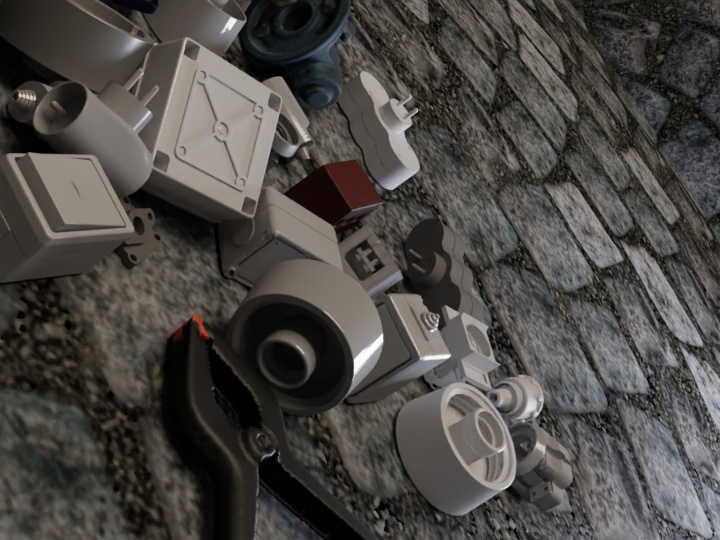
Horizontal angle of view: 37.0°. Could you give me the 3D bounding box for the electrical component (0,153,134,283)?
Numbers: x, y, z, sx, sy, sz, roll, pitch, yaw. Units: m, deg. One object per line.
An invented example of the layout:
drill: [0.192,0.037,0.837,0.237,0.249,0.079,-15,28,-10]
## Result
electrical component: [-0.189,-0.036,0.675,0.061,0.061,0.096,60,26,10]

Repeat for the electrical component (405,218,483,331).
electrical component: [0.074,0.003,1.091,0.074,0.052,0.138,32,34,-39]

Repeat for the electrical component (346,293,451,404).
electrical component: [0.023,0.061,0.884,0.061,0.096,0.061,4,56,-58]

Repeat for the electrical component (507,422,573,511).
electrical component: [0.163,0.182,1.028,0.057,0.058,0.078,44,28,-29]

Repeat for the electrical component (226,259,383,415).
electrical component: [-0.044,0.053,0.772,0.108,0.108,0.060,52,32,-8]

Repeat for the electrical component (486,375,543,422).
electrical component: [0.152,0.130,1.087,0.062,0.048,0.048,8,52,-49]

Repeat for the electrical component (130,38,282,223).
electrical component: [-0.124,-0.104,0.823,0.109,0.056,0.108,27,69,-45]

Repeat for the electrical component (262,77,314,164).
electrical component: [-0.071,-0.137,1.019,0.081,0.043,0.043,59,26,8]

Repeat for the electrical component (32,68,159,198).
electrical component: [-0.167,-0.100,0.725,0.044,0.079,0.077,32,-11,37]

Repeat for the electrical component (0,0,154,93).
electrical component: [-0.211,-0.167,0.778,0.108,0.060,0.108,32,11,-7]

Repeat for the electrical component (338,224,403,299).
electrical component: [0.000,0.000,0.944,0.050,0.056,0.089,55,1,6]

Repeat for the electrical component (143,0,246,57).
electrical component: [-0.156,-0.242,1.002,0.099,0.064,0.099,40,17,-15]

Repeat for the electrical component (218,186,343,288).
electrical component: [-0.061,-0.017,0.872,0.096,0.062,0.061,31,34,-41]

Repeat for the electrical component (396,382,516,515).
electrical component: [0.089,0.148,0.924,0.108,0.060,0.108,34,38,-32]

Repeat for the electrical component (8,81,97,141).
electrical component: [-0.207,-0.108,0.751,0.081,0.043,0.043,18,45,-52]

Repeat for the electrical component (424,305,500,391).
electrical component: [0.091,0.080,1.016,0.042,0.064,0.081,29,36,-41]

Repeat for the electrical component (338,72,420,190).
electrical component: [0.032,-0.165,1.195,0.052,0.074,0.138,14,48,-54]

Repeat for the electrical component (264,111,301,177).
electrical component: [-0.086,-0.110,0.947,0.048,0.055,0.066,44,28,-22]
